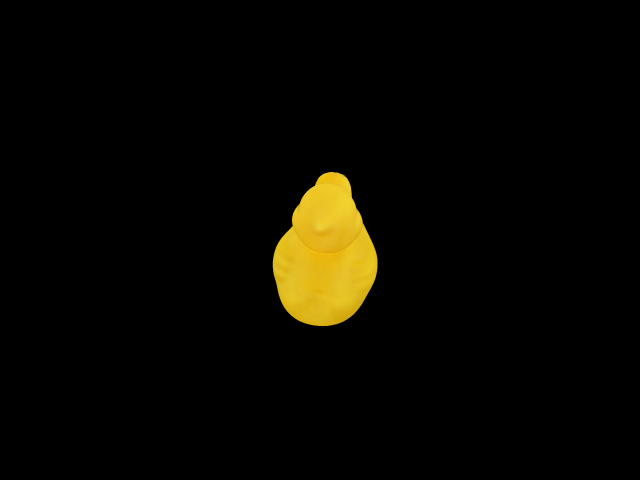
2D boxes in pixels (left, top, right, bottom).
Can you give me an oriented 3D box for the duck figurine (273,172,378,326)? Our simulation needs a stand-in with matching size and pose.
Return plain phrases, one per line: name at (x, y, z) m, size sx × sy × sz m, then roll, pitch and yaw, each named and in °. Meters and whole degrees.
duck figurine at (0.004, 0.001, 0.400) m, size 0.077 × 0.086 × 0.104 m, roll 7°, pitch 58°, yaw 5°
